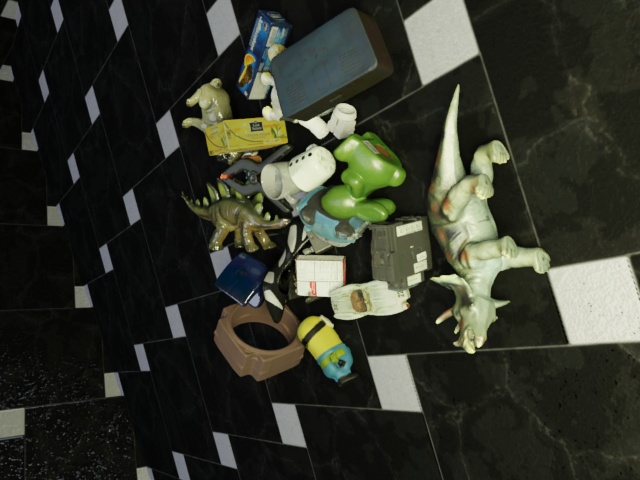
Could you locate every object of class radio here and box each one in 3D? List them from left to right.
[{"bbox_3d":[0.016,-0.335,1.042,0.230,0.073,0.131,-21,83,33],"label":"radio"}]

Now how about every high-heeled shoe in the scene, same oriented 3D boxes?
[{"bbox_3d":[-0.056,0.069,1.264,0.145,0.086,0.248,-5,86,23],"label":"high-heeled shoe"}]

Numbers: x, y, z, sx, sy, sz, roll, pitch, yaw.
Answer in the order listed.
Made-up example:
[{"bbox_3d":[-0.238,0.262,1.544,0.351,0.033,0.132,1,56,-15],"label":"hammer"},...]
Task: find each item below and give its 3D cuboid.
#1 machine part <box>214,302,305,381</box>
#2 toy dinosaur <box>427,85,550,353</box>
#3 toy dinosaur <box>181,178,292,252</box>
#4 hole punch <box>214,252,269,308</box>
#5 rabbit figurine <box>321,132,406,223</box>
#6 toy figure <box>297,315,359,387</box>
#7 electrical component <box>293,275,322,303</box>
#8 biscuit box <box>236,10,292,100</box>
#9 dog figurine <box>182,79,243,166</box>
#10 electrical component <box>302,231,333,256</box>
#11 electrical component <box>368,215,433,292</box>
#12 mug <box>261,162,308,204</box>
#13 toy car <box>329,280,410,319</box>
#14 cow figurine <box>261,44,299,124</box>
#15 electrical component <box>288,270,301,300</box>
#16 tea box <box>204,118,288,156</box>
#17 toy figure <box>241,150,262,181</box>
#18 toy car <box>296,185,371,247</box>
[{"bbox_3d":[-0.148,0.241,1.363,0.202,0.201,0.087,46,132,32],"label":"machine part"},{"bbox_3d":[0.238,-0.028,0.886,0.192,0.131,0.404,-26,75,51],"label":"toy dinosaur"},{"bbox_3d":[-0.245,-0.071,1.472,0.472,0.105,0.198,3,96,41],"label":"toy dinosaur"},{"bbox_3d":[-0.186,0.100,1.343,0.142,0.092,0.115,31,97,26],"label":"hole punch"},{"bbox_3d":[0.082,-0.104,1.050,0.159,0.121,0.170,42,119,6],"label":"rabbit figurine"},{"bbox_3d":[0.017,0.256,1.255,0.082,0.089,0.180,-51,59,39],"label":"toy figure"},{"bbox_3d":[-0.022,0.107,1.293,0.102,0.045,0.078,-31,75,51],"label":"electrical component"},{"bbox_3d":[-0.133,-0.427,1.253,0.063,0.059,0.202,53,136,26],"label":"biscuit box"},{"bbox_3d":[-0.252,-0.308,1.422,0.191,0.121,0.172,41,134,18],"label":"dog figurine"},{"bbox_3d":[-0.002,-0.004,1.211,0.094,0.021,0.063,-28,74,6],"label":"electrical component"},{"bbox_3d":[0.151,0.026,1.001,0.058,0.115,0.134,5,103,52],"label":"electrical component"},{"bbox_3d":[-0.062,-0.132,1.219,0.110,0.107,0.080,50,136,23],"label":"mug"},{"bbox_3d":[0.102,0.123,1.125,0.202,0.056,0.073,-16,89,44],"label":"toy car"},{"bbox_3d":[-0.078,-0.349,1.203,0.098,0.068,0.167,21,120,40],"label":"cow figurine"},{"bbox_3d":[-0.098,0.105,1.382,0.119,0.048,0.074,8,106,50],"label":"electrical component"},{"bbox_3d":[-0.173,-0.246,1.269,0.098,0.169,0.068,-2,101,49],"label":"tea box"},{"bbox_3d":[-0.178,-0.227,1.371,0.058,0.064,0.154,-6,104,14],"label":"toy figure"},{"bbox_3d":[0.034,-0.039,1.148,0.162,0.109,0.102,30,148,26],"label":"toy car"}]
